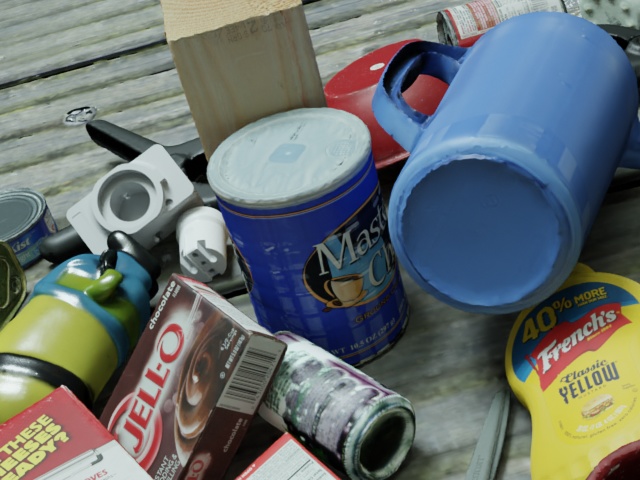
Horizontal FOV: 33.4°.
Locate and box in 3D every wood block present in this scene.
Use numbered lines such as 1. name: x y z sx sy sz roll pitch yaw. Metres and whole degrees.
1. wood block: -0.037 -0.076 0.749 0.090 0.206 0.091 -16 35 -1

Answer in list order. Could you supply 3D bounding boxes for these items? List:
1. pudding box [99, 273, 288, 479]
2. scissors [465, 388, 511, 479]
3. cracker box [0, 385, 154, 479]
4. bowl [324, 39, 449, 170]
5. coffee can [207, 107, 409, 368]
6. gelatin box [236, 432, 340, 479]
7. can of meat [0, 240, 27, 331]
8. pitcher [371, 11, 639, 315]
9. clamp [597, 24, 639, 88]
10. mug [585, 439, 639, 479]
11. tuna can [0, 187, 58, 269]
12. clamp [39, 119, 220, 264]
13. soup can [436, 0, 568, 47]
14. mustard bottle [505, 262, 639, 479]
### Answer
1. pudding box: -0.078 0.089 0.636 0.090 0.039 0.113 31 93 45
2. scissors: 0.058 0.154 0.562 0.096 0.016 0.201 -7 36 12
3. cracker box: -0.143 0.188 0.546 0.164 0.072 0.214 -33 38 -24
4. bowl: 0.055 -0.116 0.862 0.162 0.055 0.162 -24 23 11
5. coffee can: -0.005 0.001 0.687 0.103 0.140 0.103 -10 35 7
6. gelatin box: -0.015 0.154 0.565 0.073 0.030 0.089 -42 38 -14
7. can of meat: -0.284 0.049 0.804 0.084 0.057 0.102 -5 36 19
8. pitcher: 0.115 -0.057 0.677 0.149 0.145 0.242 -15 18 27
9. clamp: 0.270 -0.152 0.872 0.172 0.039 0.120 16 37 20
10. mug: 0.153 0.146 0.478 0.117 0.081 0.093 4 39 25
11. tuna can: -0.264 -0.006 0.891 0.086 0.034 0.086 -10 35 7
12. clamp: -0.125 -0.043 0.884 0.210 0.036 0.164 1 48 17
13. soup can: 0.161 -0.182 0.938 0.102 0.068 0.068 -16 35 -1
14. mustard bottle: 0.153 0.071 0.597 0.096 0.058 0.191 -31 30 18
